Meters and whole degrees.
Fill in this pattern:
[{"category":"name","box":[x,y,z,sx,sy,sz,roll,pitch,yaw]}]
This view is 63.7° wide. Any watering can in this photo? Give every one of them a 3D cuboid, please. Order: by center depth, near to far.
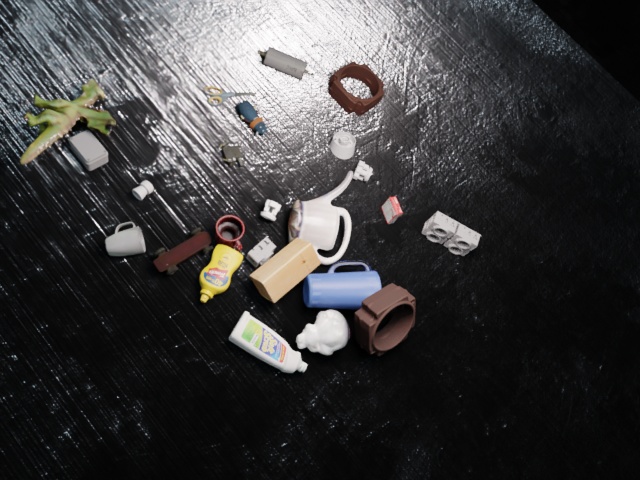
[{"category":"watering can","box":[0.005,-0.090,1.797,0.224,0.351,0.103,11,-12,-14]}]

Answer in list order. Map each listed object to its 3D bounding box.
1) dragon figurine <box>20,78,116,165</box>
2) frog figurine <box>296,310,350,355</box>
[{"category":"dragon figurine","box":[-0.786,-0.378,1.649,0.243,0.420,0.119,-1,-37,-9]},{"category":"frog figurine","box":[0.008,0.292,1.620,0.159,0.137,0.122,0,0,-29]}]
